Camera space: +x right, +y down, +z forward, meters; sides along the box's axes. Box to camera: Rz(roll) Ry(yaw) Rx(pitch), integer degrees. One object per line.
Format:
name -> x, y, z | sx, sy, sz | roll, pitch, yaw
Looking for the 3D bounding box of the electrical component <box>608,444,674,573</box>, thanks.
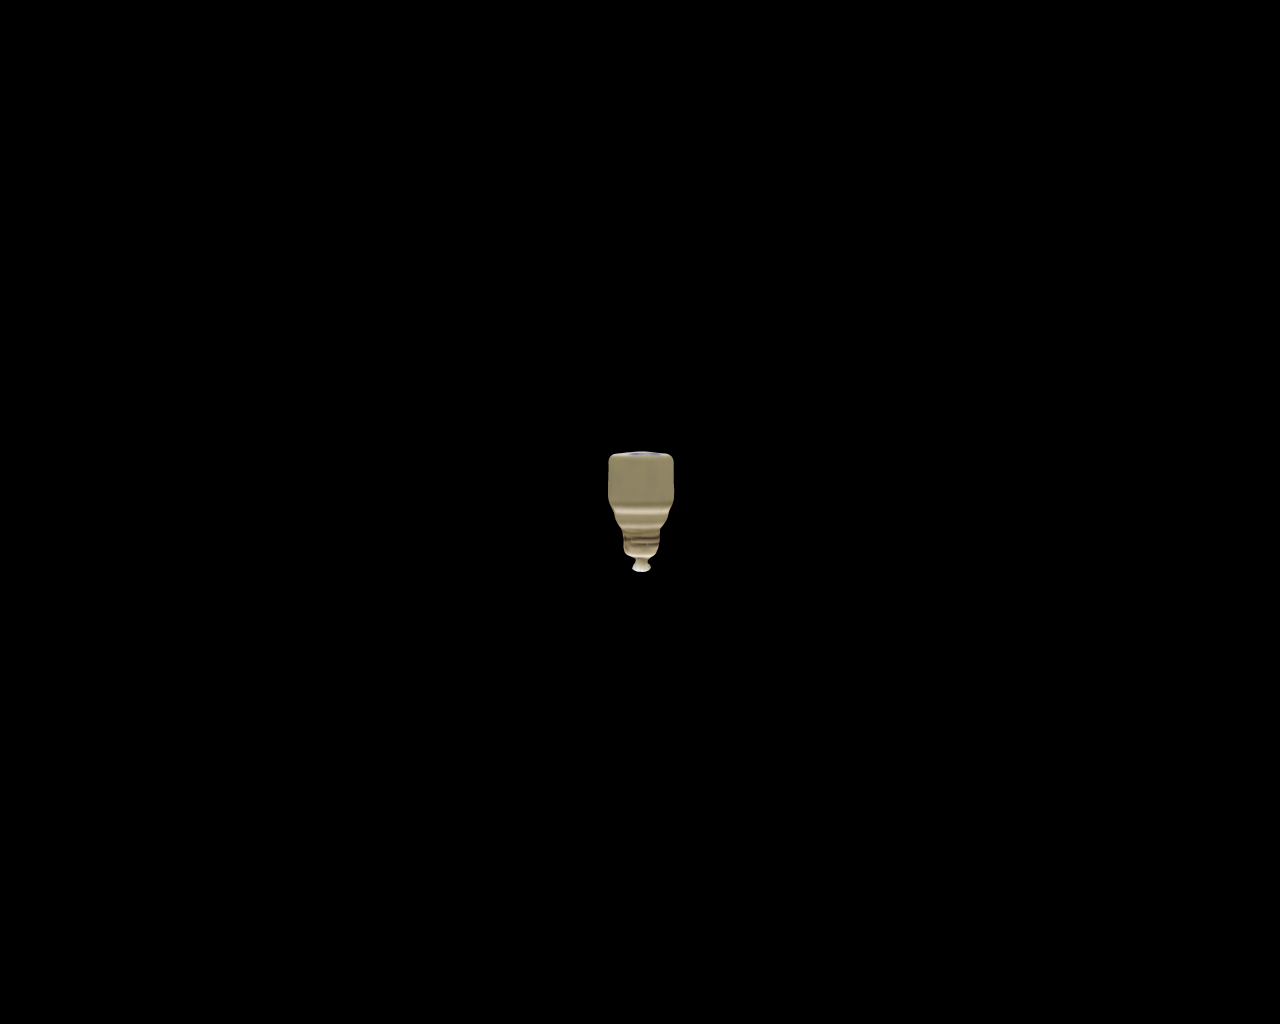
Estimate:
electrical component -> 0.001, -0.003, 0.650 | 0.040, 0.078, 0.040 | 0, 2, 0
